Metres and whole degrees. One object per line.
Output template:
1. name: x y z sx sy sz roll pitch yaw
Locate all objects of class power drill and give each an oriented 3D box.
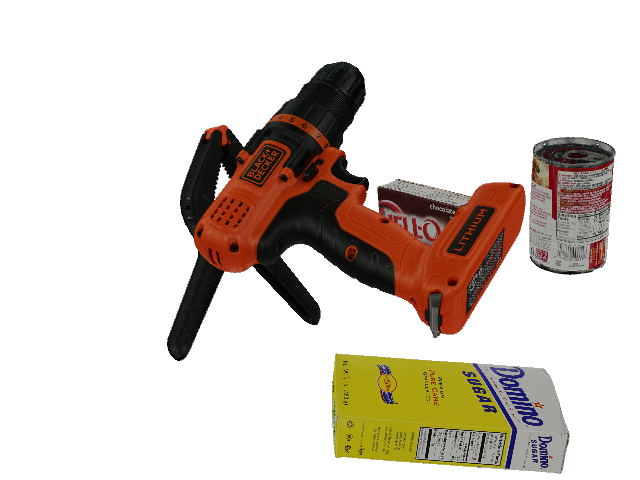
1. power drill: 0.035 -0.030 0.705 0.188 0.184 0.057 22 -28 23

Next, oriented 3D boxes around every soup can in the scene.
1. soup can: 0.215 -0.030 0.917 0.068 0.102 0.068 -3 24 1

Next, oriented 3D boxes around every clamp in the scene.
1. clamp: -0.073 -0.001 0.993 0.164 0.210 0.036 -3 0 -37

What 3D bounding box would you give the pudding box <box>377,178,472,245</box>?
1. pudding box: 0.111 -0.008 1.088 0.114 0.090 0.039 16 31 43

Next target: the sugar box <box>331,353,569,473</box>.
1. sugar box: 0.098 0.133 0.837 0.176 0.048 0.093 2 26 -1
